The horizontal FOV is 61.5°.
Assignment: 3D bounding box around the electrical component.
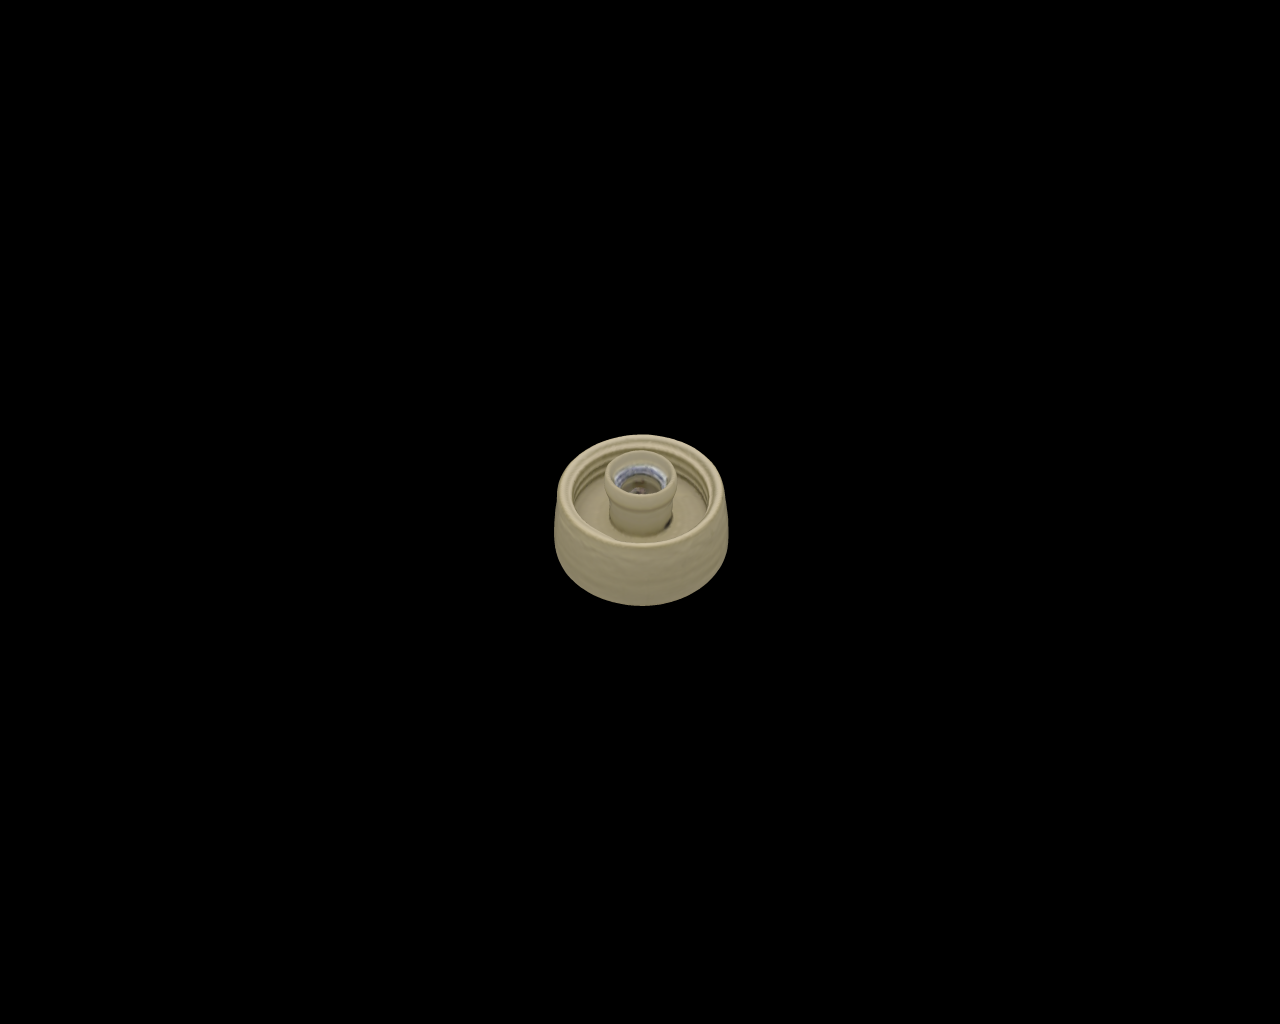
[{"bbox_3d":[0.001,-0.003,0.650,0.108,0.108,0.060,0,-45,0],"label":"electrical component"}]
